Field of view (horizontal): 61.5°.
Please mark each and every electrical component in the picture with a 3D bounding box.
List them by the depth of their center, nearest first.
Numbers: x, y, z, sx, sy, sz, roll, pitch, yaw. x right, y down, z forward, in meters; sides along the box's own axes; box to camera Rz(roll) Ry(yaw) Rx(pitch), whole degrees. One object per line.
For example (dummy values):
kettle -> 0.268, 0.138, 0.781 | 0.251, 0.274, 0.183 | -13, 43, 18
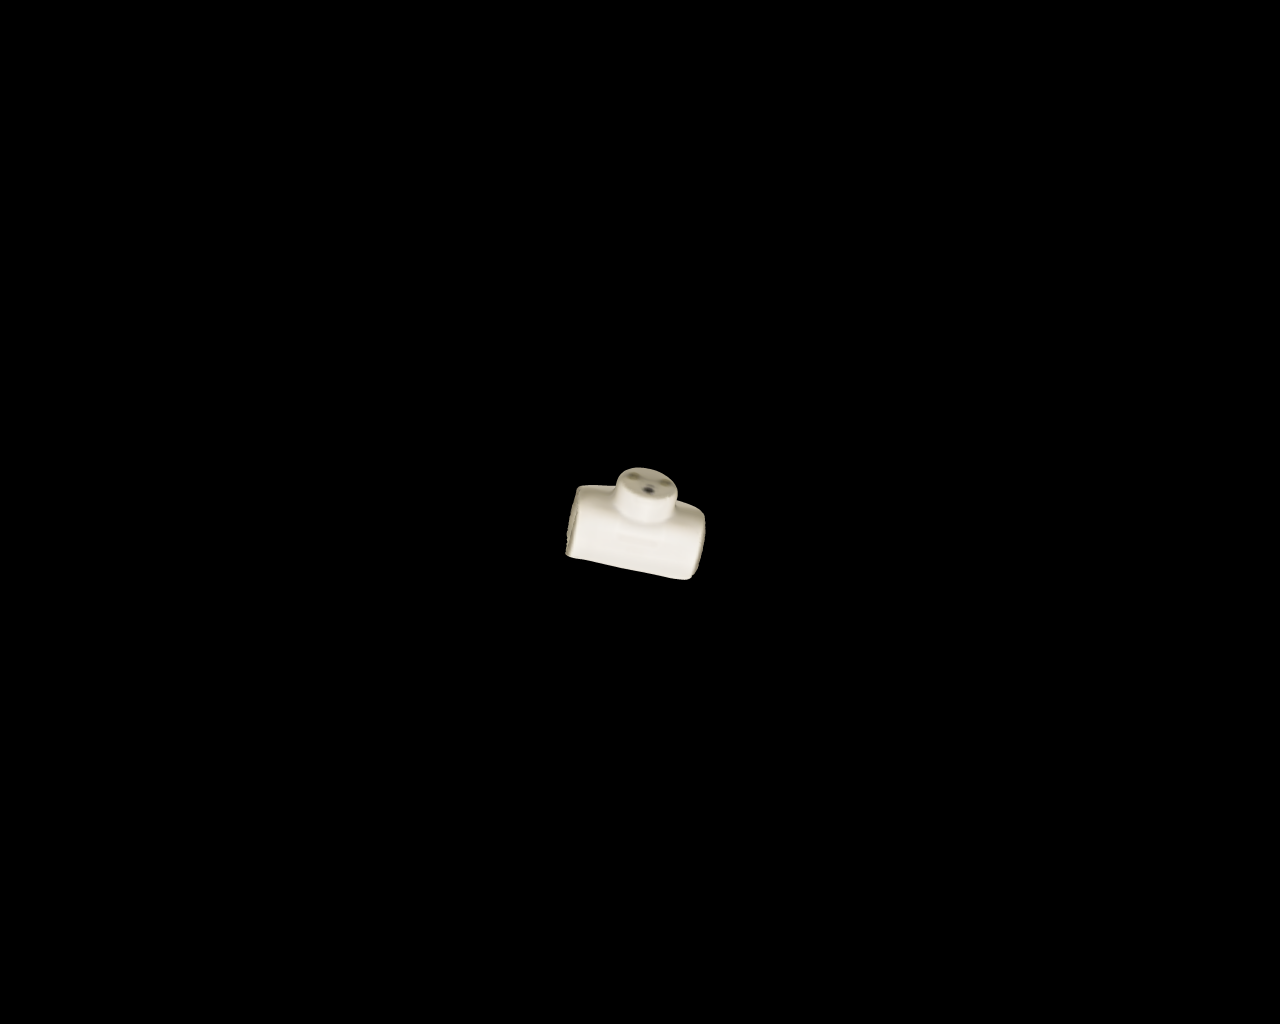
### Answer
electrical component -> 0.001, -0.003, 0.650 | 0.077, 0.079, 0.043 | 11, 30, -7
